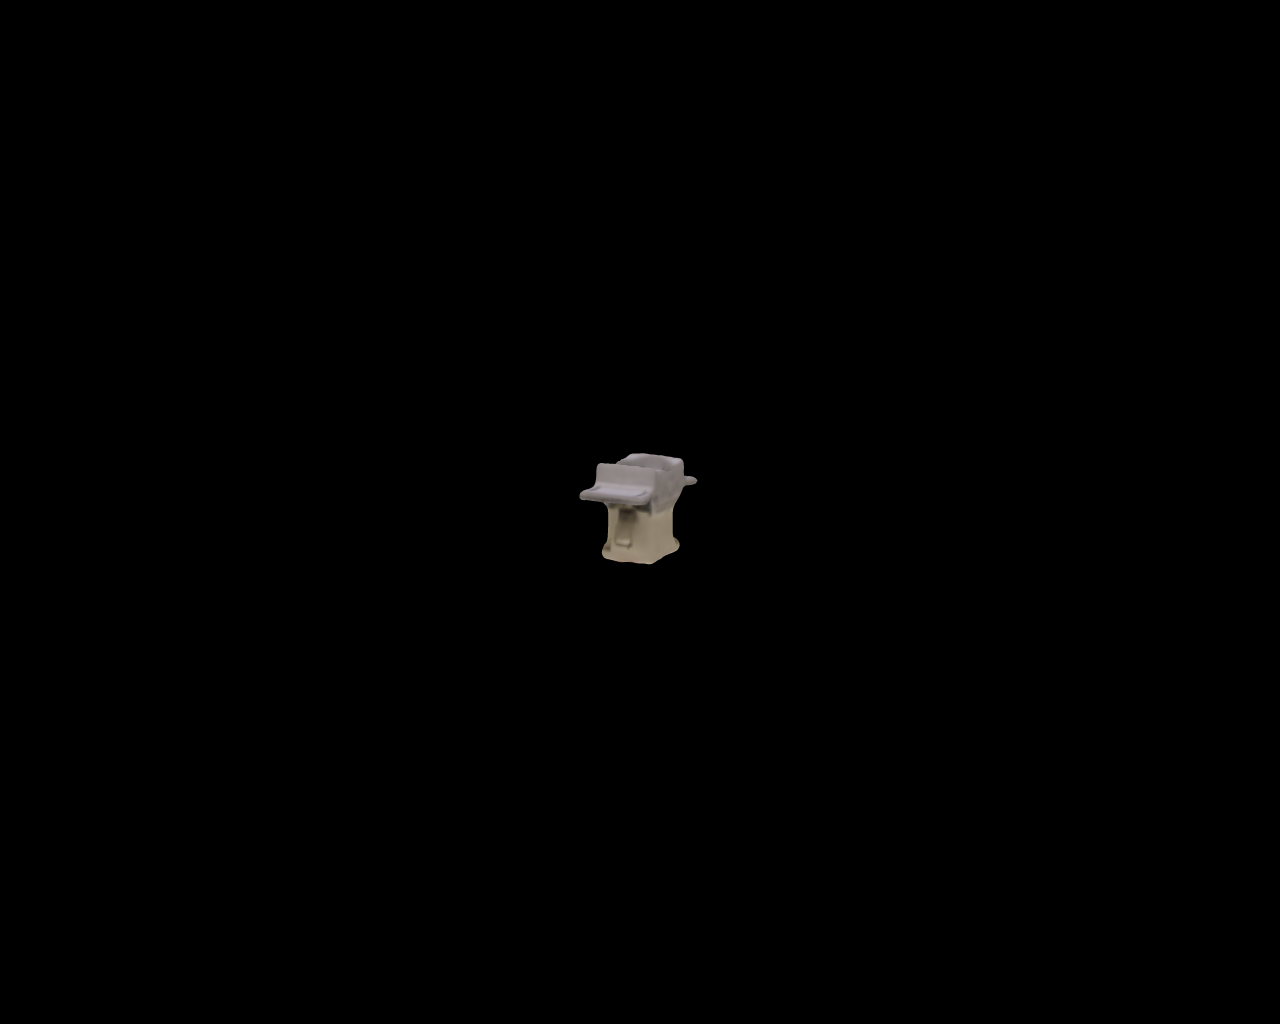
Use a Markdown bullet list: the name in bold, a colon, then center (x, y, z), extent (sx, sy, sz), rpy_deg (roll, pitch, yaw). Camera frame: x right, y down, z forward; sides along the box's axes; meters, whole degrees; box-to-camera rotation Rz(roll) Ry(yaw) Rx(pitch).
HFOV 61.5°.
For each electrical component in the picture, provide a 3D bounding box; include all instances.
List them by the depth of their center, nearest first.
- **electrical component**: center (0.001, -0.003, 0.650), extent (0.042, 0.063, 0.081), rpy_deg (6, 13, 27)
